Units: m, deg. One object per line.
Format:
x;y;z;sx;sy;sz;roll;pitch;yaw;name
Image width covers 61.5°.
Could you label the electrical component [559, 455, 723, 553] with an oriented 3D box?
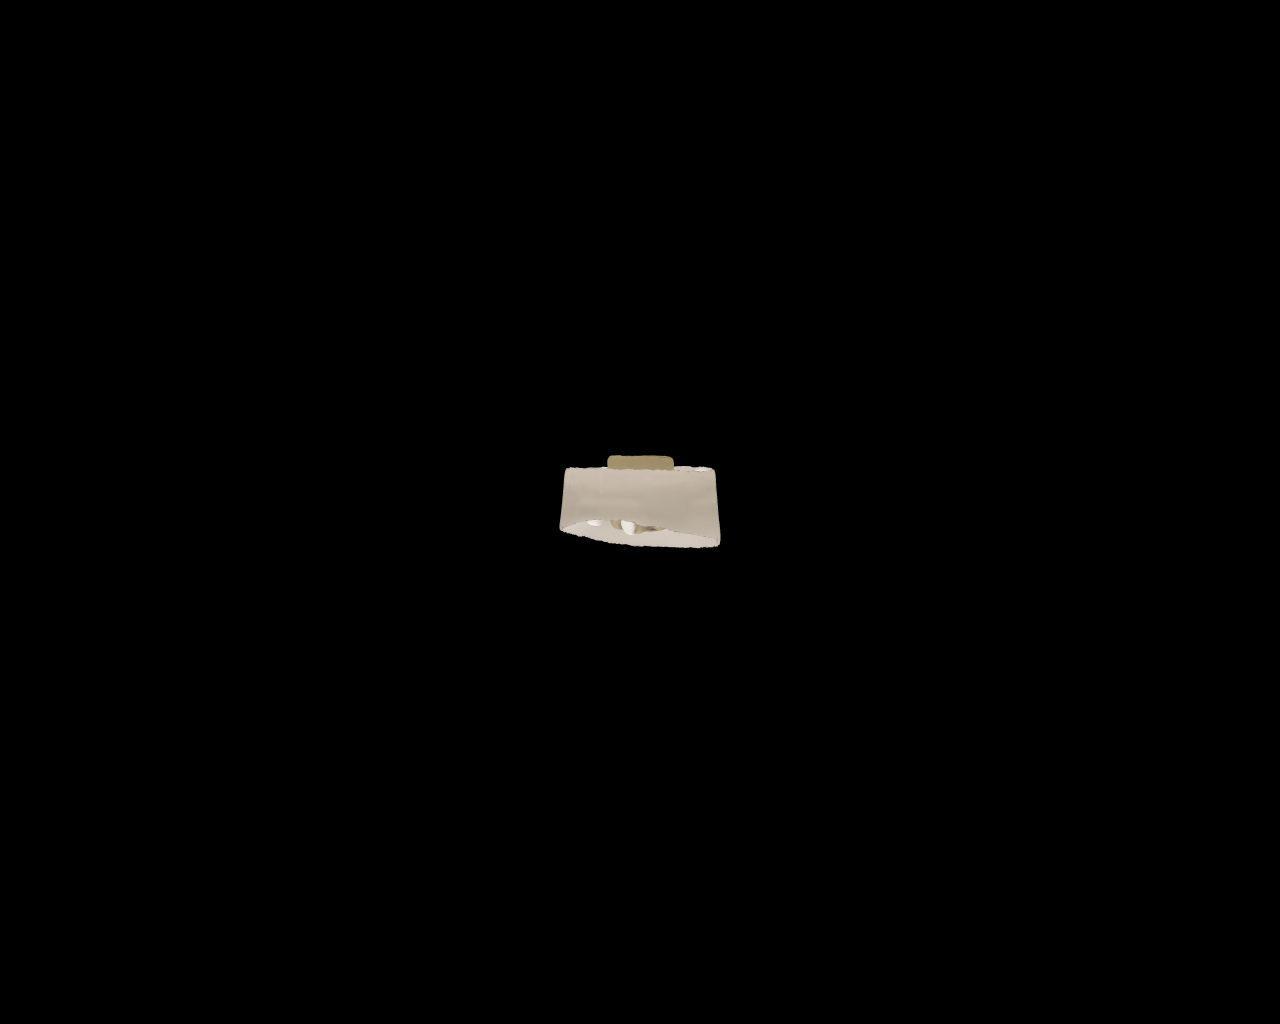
0.001;-0.003;0.650;0.099;0.064;0.099;0;4;0;electrical component
